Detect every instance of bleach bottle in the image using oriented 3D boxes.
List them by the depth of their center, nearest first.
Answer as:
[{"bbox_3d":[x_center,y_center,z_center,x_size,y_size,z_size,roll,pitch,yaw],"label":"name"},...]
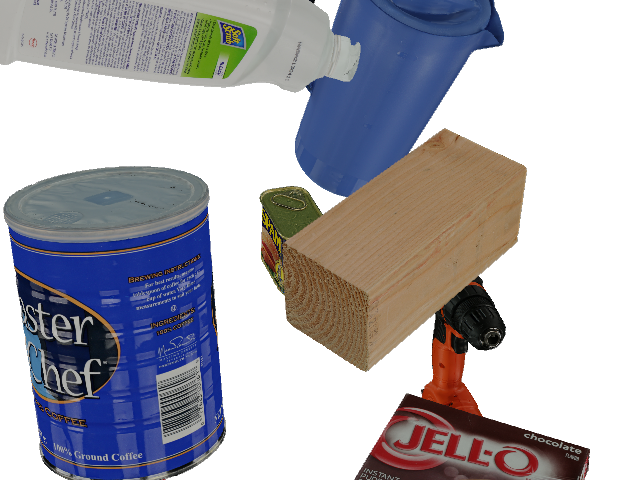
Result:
[{"bbox_3d":[-0.098,-0.147,0.747,0.250,0.068,0.103,11,-39,-12],"label":"bleach bottle"}]

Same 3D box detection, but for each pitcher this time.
[{"bbox_3d":[0.048,-0.158,1.007,0.144,0.149,0.243,-13,-31,-30],"label":"pitcher"}]

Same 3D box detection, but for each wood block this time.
[{"bbox_3d":[0.072,0.003,0.888,0.091,0.090,0.205,30,49,32],"label":"wood block"}]

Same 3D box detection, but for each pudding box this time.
[{"bbox_3d":[0.082,0.136,0.585,0.114,0.039,0.089,16,33,18],"label":"pudding box"}]

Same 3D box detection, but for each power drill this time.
[{"bbox_3d":[0.151,0.124,1.142,0.057,0.188,0.184,-5,23,-9],"label":"power drill"}]

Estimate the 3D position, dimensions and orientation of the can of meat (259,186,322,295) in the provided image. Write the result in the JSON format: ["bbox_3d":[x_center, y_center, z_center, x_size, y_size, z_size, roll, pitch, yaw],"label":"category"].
[{"bbox_3d":[-0.031,0.002,1.181,0.057,0.084,0.102,-10,37,-18],"label":"can of meat"}]

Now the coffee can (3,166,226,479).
[{"bbox_3d":[-0.105,0.042,0.563,0.103,0.140,0.103,-2,20,1],"label":"coffee can"}]
